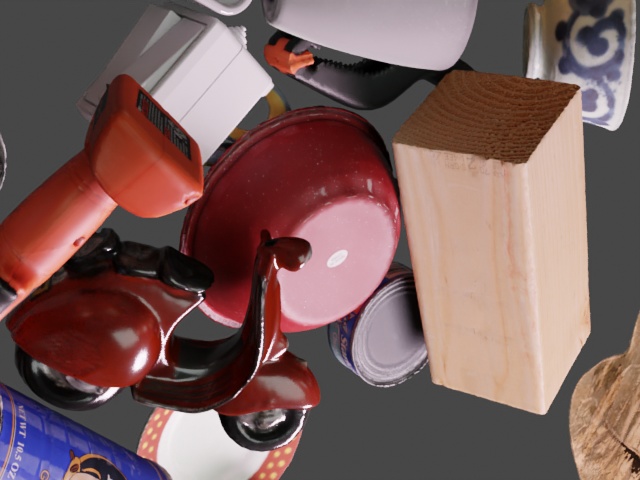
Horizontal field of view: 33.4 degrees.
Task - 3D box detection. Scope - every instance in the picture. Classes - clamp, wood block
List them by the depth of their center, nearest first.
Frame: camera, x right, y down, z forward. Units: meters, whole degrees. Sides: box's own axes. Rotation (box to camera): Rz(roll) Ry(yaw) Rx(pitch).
[{"bbox_3d":[0.060,-0.128,0.684,0.209,0.036,0.164,-27,124,-28],"label":"clamp"},{"bbox_3d":[0.118,0.003,0.702,0.090,0.090,0.206,-50,141,-38],"label":"wood block"}]

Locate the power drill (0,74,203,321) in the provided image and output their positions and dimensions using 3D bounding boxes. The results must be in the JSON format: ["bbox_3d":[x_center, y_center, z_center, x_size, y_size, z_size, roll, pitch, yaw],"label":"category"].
[{"bbox_3d":[-0.137,0.014,0.482,0.188,0.184,0.057,-41,111,8],"label":"power drill"}]

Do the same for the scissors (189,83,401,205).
[{"bbox_3d":[-0.003,-0.062,0.679,0.201,0.016,0.096,-9,117,-34],"label":"scissors"}]

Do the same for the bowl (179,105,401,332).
[{"bbox_3d":[-0.004,0.001,0.664,0.161,0.055,0.162,-21,130,-27],"label":"bowl"}]

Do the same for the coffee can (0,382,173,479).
[{"bbox_3d":[-0.162,0.147,0.596,0.103,0.103,0.140,-54,131,-5],"label":"coffee can"}]

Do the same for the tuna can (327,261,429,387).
[{"bbox_3d":[0.048,0.059,0.760,0.086,0.034,0.086,-16,119,-31],"label":"tuna can"}]

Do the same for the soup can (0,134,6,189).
[{"bbox_3d":[-0.193,-0.047,0.485,0.068,0.102,0.068,-15,118,-31],"label":"soup can"}]
